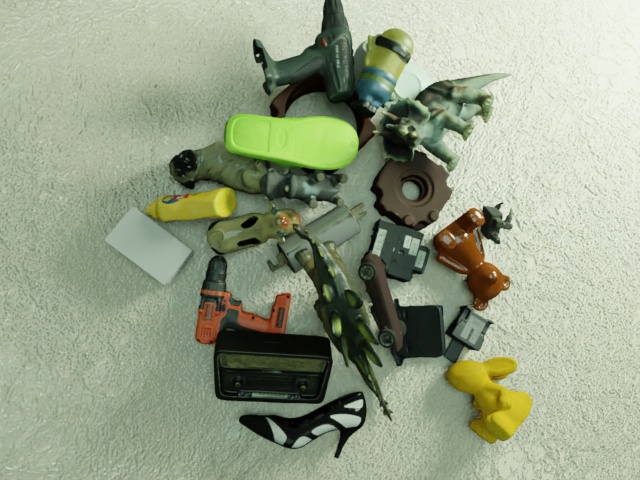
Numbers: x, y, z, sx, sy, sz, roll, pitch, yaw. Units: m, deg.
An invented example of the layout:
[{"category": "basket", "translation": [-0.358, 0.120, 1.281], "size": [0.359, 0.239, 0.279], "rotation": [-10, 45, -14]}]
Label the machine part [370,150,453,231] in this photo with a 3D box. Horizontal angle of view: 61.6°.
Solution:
[{"category": "machine part", "translation": [0.203, -0.111, 1.188], "size": [0.179, 0.056, 0.179], "rotation": [1, 82, -6]}]

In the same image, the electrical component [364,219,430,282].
[{"category": "electrical component", "translation": [0.168, 0.028, 1.167], "size": [0.134, 0.058, 0.115], "rotation": [20, 84, -4]}]

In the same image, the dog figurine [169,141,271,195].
[{"category": "dog figurine", "translation": [-0.203, -0.135, 1.135], "size": [0.191, 0.121, 0.172], "rotation": [-28, 84, 5]}]

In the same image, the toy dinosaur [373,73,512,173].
[{"category": "toy dinosaur", "translation": [0.264, -0.284, 1.176], "size": [0.192, 0.131, 0.405], "rotation": [31, 53, 14]}]

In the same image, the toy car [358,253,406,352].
[{"category": "toy car", "translation": [0.124, 0.126, 1.086], "size": [0.053, 0.089, 0.202], "rotation": [-15, 92, 22]}]

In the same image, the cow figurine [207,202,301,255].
[{"category": "cow figurine", "translation": [-0.136, -0.023, 1.101], "size": [0.195, 0.127, 0.085], "rotation": [-14, 93, -4]}]

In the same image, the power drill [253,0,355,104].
[{"category": "power drill", "translation": [-0.031, -0.386, 1.105], "size": [0.207, 0.086, 0.232], "rotation": [-13, 85, -16]}]

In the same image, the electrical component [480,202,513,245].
[{"category": "electrical component", "translation": [0.389, -0.041, 1.184], "size": [0.045, 0.102, 0.078], "rotation": [0, 108, -3]}]

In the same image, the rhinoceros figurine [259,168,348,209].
[{"category": "rhinoceros figurine", "translation": [-0.032, -0.111, 1.100], "size": [0.190, 0.112, 0.073], "rotation": [-3, 110, -39]}]

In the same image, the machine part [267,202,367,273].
[{"category": "machine part", "translation": [-0.002, -0.003, 1.142], "size": [0.243, 0.079, 0.079], "rotation": [-33, 88, -9]}]

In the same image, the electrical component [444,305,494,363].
[{"category": "electrical component", "translation": [0.313, 0.208, 1.167], "size": [0.075, 0.048, 0.119], "rotation": [35, 79, -1]}]

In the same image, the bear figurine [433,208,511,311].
[{"category": "bear figurine", "translation": [0.331, 0.048, 1.149], "size": [0.120, 0.132, 0.196], "rotation": [-34, 82, -9]}]

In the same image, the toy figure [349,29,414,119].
[{"category": "toy figure", "translation": [0.128, -0.337, 1.086], "size": [0.089, 0.082, 0.180], "rotation": [19, 83, 28]}]

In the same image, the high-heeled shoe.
[{"category": "high-heeled shoe", "translation": [-0.028, 0.349, 1.097], "size": [0.249, 0.086, 0.145], "rotation": [21, 79, -8]}]

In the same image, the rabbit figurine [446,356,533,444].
[{"category": "rabbit figurine", "translation": [0.353, 0.314, 1.128], "size": [0.173, 0.121, 0.162], "rotation": [40, 77, 18]}]

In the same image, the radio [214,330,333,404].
[{"category": "radio", "translation": [-0.096, 0.256, 1.075], "size": [0.230, 0.073, 0.131], "rotation": [5, 117, -5]}]

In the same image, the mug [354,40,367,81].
[{"category": "mug", "translation": [0.114, -0.383, 1.179], "size": [0.081, 0.107, 0.109], "rotation": [-22, 77, -4]}]

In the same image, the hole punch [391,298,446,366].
[{"category": "hole punch", "translation": [0.212, 0.192, 1.147], "size": [0.116, 0.092, 0.142], "rotation": [-5, 86, 23]}]

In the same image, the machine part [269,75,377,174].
[{"category": "machine part", "translation": [0.005, -0.257, 1.169], "size": [0.201, 0.087, 0.201], "rotation": [-44, 88, -10]}]

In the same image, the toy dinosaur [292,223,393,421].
[{"category": "toy dinosaur", "translation": [0.052, 0.163, 1.068], "size": [0.105, 0.199, 0.470], "rotation": [-26, 118, 2]}]
